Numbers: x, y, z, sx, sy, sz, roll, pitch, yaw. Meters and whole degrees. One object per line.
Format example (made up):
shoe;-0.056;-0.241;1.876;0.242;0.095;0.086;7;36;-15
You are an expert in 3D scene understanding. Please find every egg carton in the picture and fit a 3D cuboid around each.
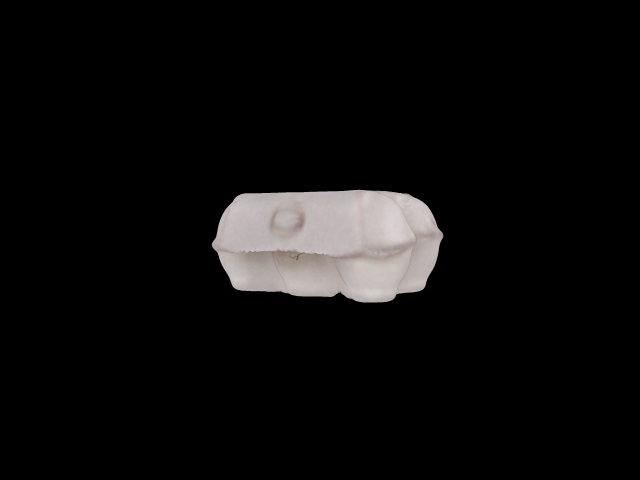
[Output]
egg carton;0.004;0.001;0.400;0.149;0.069;0.107;2;4;31
